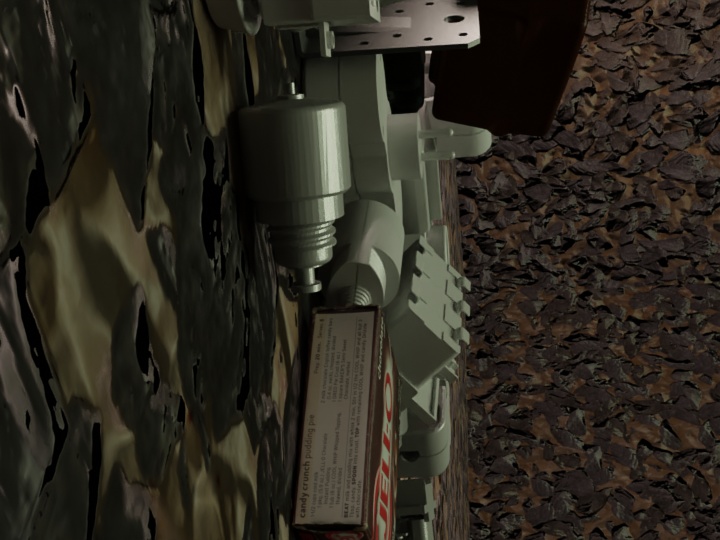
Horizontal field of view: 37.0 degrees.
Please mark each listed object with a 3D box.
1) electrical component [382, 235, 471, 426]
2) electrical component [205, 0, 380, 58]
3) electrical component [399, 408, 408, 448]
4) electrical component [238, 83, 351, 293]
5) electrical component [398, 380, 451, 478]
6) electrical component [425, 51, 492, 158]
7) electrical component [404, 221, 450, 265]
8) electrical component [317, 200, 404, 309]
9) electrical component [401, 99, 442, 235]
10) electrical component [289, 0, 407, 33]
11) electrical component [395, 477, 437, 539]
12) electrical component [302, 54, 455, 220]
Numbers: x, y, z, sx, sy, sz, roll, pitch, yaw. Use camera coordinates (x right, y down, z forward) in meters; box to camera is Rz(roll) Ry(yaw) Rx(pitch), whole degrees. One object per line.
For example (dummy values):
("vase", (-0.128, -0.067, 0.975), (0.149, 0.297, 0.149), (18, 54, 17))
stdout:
("electrical component", (0.028, 0.030, 0.649), (0.079, 0.063, 0.121), (43, 19, -10))
("electrical component", (-0.024, -0.106, 0.370), (0.048, 0.055, 0.066), (-55, 142, -79))
("electrical component", (0.013, 0.099, 0.671), (0.035, 0.035, 0.061), (-70, 158, -73))
("electrical component", (-0.023, -0.030, 0.405), (0.040, 0.040, 0.078), (-64, 151, -76))
("electrical component", (0.038, 0.104, 0.795), (0.095, 0.054, 0.059), (-85, 169, -48))
("electrical component", (0.048, -0.121, 0.793), (0.059, 0.095, 0.053), (78, 11, -51))
("electrical component", (0.033, -0.010, 0.772), (0.108, 0.060, 0.108), (-3, 90, -83))
("electrical component", (0.000, 0.000, 0.569), (0.081, 0.043, 0.043), (-80, 166, -59))
("electrical component", (0.023, -0.072, 0.708), (0.096, 0.061, 0.061), (-82, 167, -57))
("electrical component", (0.003, -0.149, 0.439), (0.048, 0.100, 0.099), (59, 25, -45))
("electrical component", (0.028, 0.171, 0.713), (0.081, 0.042, 0.063), (44, 39, -76))
("electrical component", (0.016, -0.068, 0.600), (0.138, 0.074, 0.052), (77, 12, -55))
